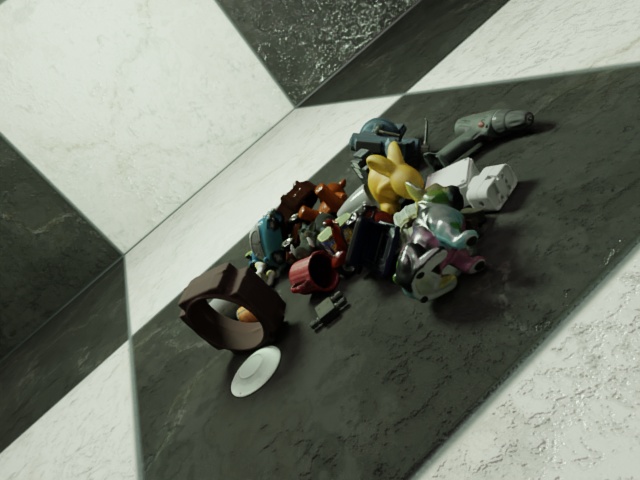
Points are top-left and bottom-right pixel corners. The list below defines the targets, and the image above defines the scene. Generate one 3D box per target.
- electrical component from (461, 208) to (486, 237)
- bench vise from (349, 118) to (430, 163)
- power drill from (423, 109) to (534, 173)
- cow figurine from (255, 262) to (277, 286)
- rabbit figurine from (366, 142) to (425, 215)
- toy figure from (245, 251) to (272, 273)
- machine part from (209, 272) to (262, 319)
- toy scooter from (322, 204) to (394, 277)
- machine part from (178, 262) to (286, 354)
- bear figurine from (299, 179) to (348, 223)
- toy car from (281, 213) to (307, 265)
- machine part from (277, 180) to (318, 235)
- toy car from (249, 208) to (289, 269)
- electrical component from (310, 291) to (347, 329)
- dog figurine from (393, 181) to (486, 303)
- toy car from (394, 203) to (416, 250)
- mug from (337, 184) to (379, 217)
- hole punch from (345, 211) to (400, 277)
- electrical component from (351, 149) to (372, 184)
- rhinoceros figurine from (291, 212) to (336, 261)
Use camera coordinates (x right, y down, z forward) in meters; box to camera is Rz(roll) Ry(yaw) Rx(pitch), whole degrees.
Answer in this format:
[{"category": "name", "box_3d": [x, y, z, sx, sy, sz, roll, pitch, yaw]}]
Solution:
[{"category": "electrical component", "box_3d": [0.274, -0.031, 1.041, 0.078, 0.045, 0.102, -18, 13, -29]}, {"category": "bench vise", "box_3d": [0.205, -0.286, 1.509, 0.224, 0.128, 0.241, -2, 27, 20]}, {"category": "power drill", "box_3d": [0.355, -0.230, 1.250, 0.207, 0.086, 0.232, -45, 20, -4]}, {"category": "cow figurine", "box_3d": [-0.201, 0.131, 1.447, 0.167, 0.068, 0.098, -26, 31, 32]}, {"category": "rabbit figurine", "box_3d": [0.185, -0.144, 1.245, 0.122, 0.162, 0.173, -31, 18, -7]}, {"category": "toy figure", "box_3d": [-0.163, 0.035, 1.553, 0.089, 0.082, 0.180, -28, 27, 31]}, {"category": "machine part", "box_3d": [-0.223, 0.156, 1.369, 0.243, 0.079, 0.079, -43, 17, 30]}, {"category": "toy scooter", "box_3d": [0.079, -0.019, 1.197, 0.184, 0.135, 0.075, -42, 20, -11]}, {"category": "machine part", "box_3d": [-0.195, 0.159, 1.194, 0.201, 0.201, 0.087, -24, 29, 33]}, {"category": "bear figurine", "box_3d": [0.018, -0.115, 1.497, 0.120, 0.132, 0.196, -50, 23, 24]}, {"category": "toy car", "box_3d": [-0.061, 0.004, 1.436, 0.053, 0.089, 0.202, -27, 26, 19]}, {"category": "machine part", "box_3d": [-0.071, -0.095, 1.570, 0.179, 0.056, 0.179, -51, -13, -17]}, {"category": "toy car", "box_3d": [-0.139, 0.001, 1.444, 0.103, 0.161, 0.109, -10, 19, 11]}, {"category": "electrical component", "box_3d": [0.014, 0.147, 1.127, 0.094, 0.021, 0.063, -40, 21, 1]}, {"category": "dog figurine", "box_3d": [0.193, -0.014, 0.973, 0.191, 0.108, 0.219, -33, 39, 6]}, {"category": "toy car", "box_3d": [0.198, -0.026, 1.129, 0.073, 0.056, 0.202, -32, 23, 18]}, {"category": "mug", "box_3d": [0.096, -0.075, 1.361, 0.107, 0.080, 0.109, -38, 12, 28]}, {"category": "hole punch", "box_3d": [0.118, 0.013, 1.105, 0.092, 0.142, 0.115, 13, 4, 17]}, {"category": "electrical component", "box_3d": [0.140, -0.175, 1.408, 0.058, 0.134, 0.115, -40, 22, -7]}, {"category": "rhinoceros figurine", "box_3d": [-0.003, -0.004, 1.333, 0.073, 0.112, 0.190, -21, 20, 34]}]
